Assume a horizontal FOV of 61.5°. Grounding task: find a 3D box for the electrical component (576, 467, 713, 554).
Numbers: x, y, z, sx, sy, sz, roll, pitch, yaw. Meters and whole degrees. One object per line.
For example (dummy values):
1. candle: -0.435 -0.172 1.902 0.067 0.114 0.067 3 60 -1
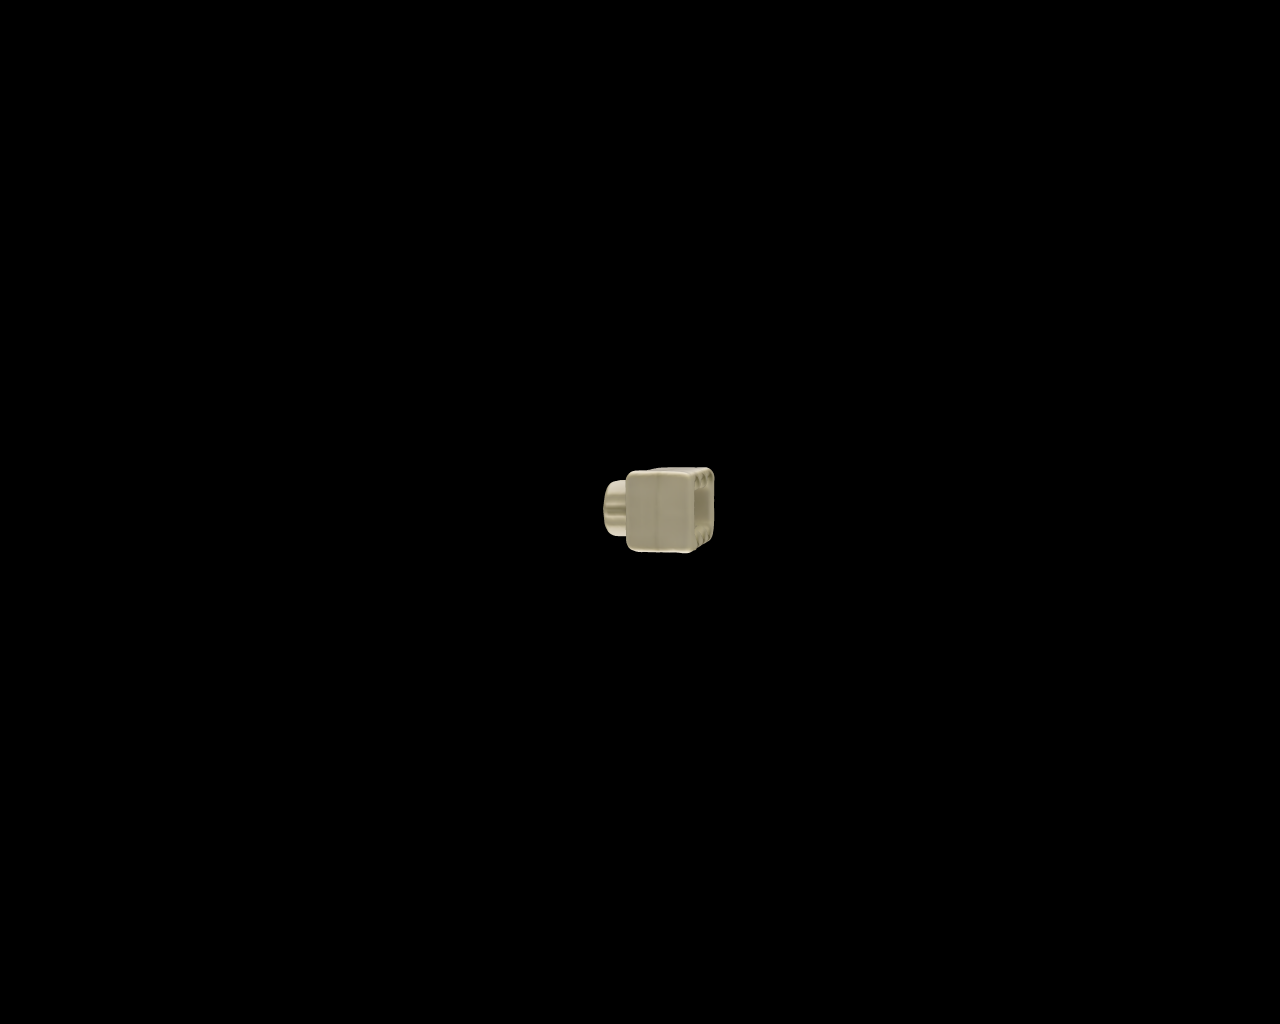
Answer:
1. electrical component: 0.001 -0.003 0.650 0.077 0.047 0.066 1 5 15
